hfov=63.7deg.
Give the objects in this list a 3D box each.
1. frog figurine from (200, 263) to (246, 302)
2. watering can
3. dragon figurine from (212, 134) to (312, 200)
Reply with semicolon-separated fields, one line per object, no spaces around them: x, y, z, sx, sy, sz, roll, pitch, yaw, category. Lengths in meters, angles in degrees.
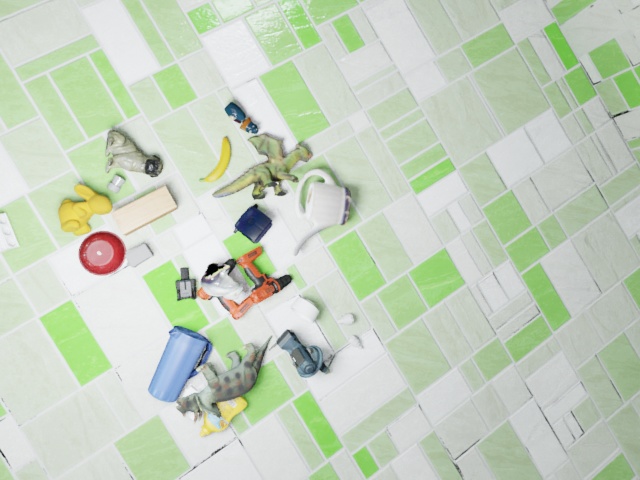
-0.342;0.169;1.819;0.157;0.136;0.125;65;29;-24;frog figurine
0.006;-0.100;1.986;0.224;0.103;0.350;8;82;-13;watering can
-0.219;-0.291;1.974;0.411;0.120;0.246;-7;70;-16;dragon figurine
